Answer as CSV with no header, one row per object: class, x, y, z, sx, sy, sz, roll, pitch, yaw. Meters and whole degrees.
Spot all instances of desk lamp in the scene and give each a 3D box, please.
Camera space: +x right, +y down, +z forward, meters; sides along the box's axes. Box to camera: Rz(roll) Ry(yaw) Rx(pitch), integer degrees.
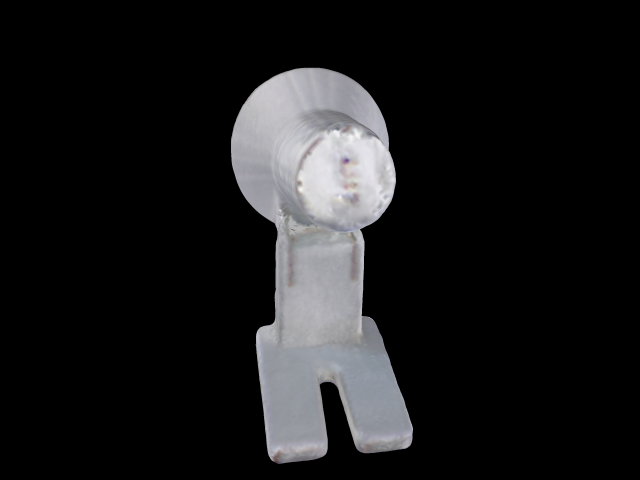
desk lamp,0.004,0.001,0.400,0.118,0.214,0.203,-6,32,-8
